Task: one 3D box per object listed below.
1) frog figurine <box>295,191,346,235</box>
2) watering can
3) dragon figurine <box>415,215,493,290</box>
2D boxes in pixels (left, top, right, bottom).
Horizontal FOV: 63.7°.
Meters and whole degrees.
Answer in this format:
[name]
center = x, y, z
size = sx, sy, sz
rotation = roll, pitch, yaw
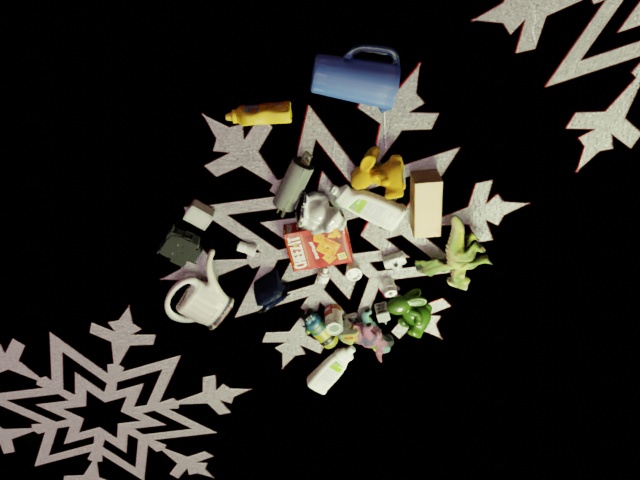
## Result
[frog figurine]
center = 0.005, -0.084, 1.671
size = 0.159, 0.139, 0.121
rotation = 12, -18, -17
[watering can]
center = -0.403, 0.193, 1.831
size = 0.222, 0.343, 0.106
rotation = 34, 25, -22
[dragon figurine]
center = 0.439, 0.061, 1.758
size = 0.240, 0.125, 0.404
rotation = -30, -45, 21
